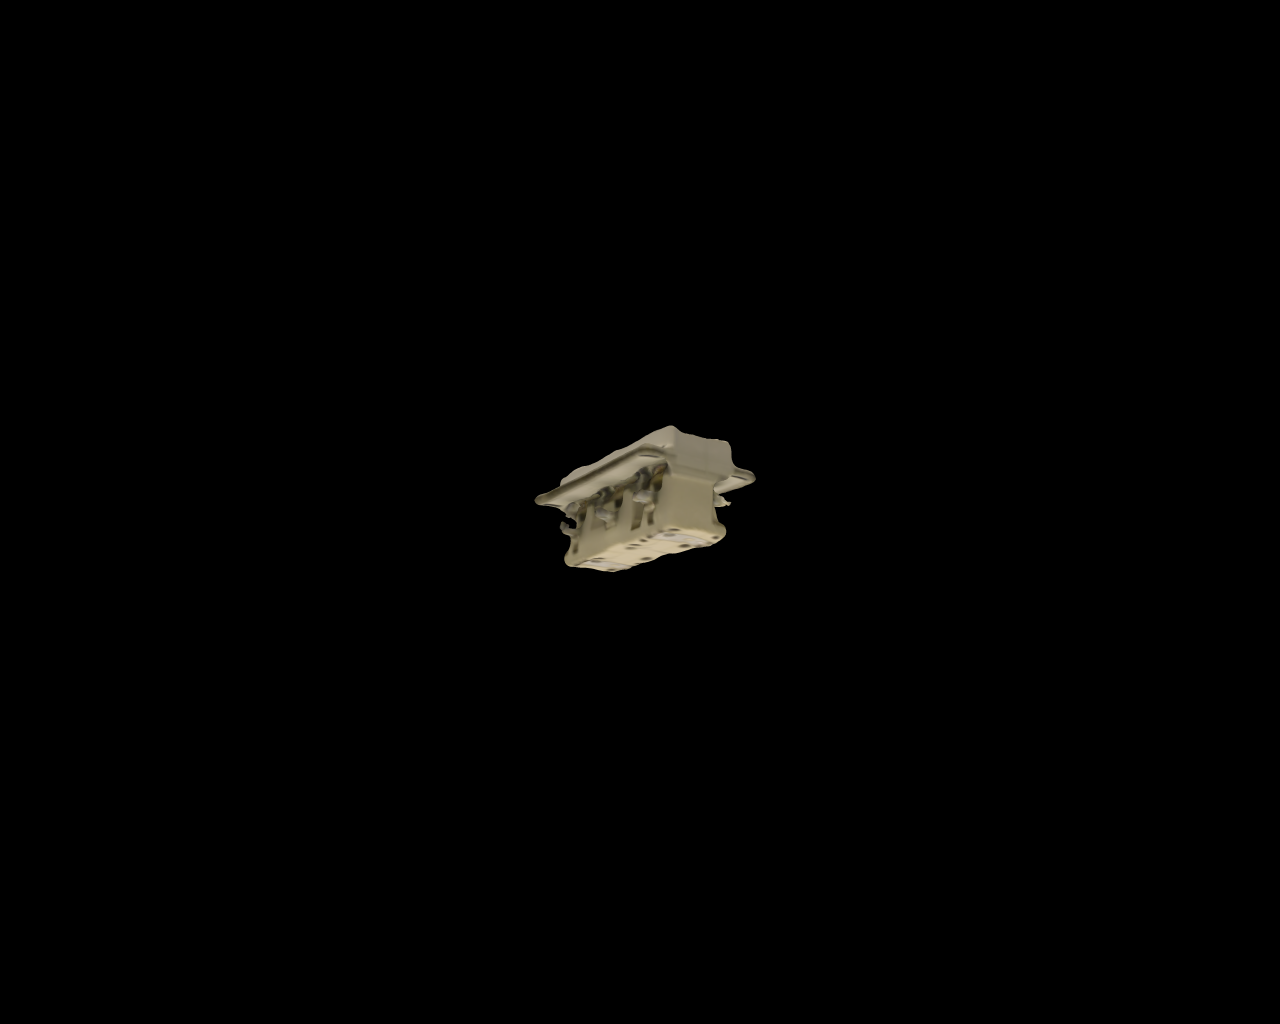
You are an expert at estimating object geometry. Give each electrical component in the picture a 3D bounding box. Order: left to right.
[{"bbox_3d":[0.001,-0.003,0.650,0.079,0.063,0.121,11,-19,-34],"label":"electrical component"}]
